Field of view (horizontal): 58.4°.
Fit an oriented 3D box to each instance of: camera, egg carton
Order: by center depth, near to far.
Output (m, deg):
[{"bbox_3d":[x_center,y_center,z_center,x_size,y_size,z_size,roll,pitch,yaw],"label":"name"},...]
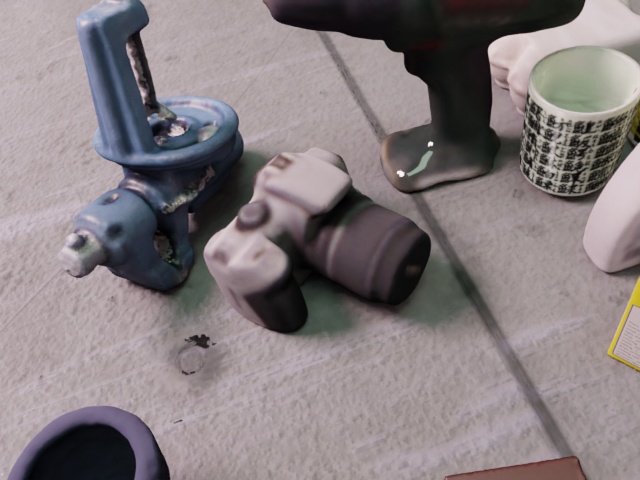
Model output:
[{"bbox_3d":[0.004,0.002,0.440,0.136,0.101,0.143,27,63,28],"label":"camera"},{"bbox_3d":[0.241,-0.180,0.548,0.150,0.069,0.107,-18,52,-2],"label":"egg carton"}]

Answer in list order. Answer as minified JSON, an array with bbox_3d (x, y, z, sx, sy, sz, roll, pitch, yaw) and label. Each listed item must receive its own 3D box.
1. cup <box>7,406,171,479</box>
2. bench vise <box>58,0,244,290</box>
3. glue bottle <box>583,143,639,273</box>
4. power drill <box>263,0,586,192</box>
[{"bbox_3d":[-0.122,0.170,0.343,0.092,0.095,0.117,-23,52,-6],"label":"cup"},{"bbox_3d":[-0.135,-0.075,0.451,0.121,0.220,0.207,-2,53,10],"label":"bench vise"},{"bbox_3d":[0.231,-0.046,0.383,0.078,0.173,0.037,-20,52,-3],"label":"glue bottle"},{"bbox_3d":[0.087,-0.138,0.460,0.229,0.209,0.075,-15,52,0],"label":"power drill"}]
